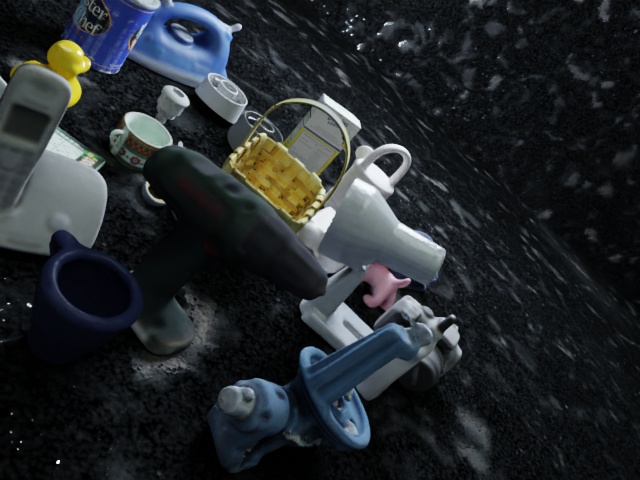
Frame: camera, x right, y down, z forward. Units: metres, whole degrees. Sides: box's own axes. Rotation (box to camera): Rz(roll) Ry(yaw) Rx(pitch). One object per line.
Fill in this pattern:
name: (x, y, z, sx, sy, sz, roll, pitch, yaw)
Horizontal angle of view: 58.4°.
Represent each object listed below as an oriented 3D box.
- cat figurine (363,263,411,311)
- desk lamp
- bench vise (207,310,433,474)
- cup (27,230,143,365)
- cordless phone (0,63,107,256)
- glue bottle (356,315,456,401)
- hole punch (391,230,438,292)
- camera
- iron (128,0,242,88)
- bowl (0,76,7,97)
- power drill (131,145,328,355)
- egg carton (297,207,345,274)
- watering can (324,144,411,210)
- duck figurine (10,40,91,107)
cat figurine: (0.115, 0.044, 1.026, 0.067, 0.117, 0.127, 12, 40, -48)
desk lamp: (0.064, 0.045, 0.840, 0.203, 0.213, 0.118, 43, 26, -3)
bench vise: (0.007, 0.159, 0.578, 0.121, 0.219, 0.208, 53, 27, 18)
cup: (-0.231, 0.059, 0.525, 0.117, 0.094, 0.092, 53, 27, 18)
cordless phone: (-0.268, -0.074, 0.566, 0.148, 0.184, 0.094, 16, 37, -45)
glue bottle: (0.126, 0.159, 0.805, 0.037, 0.173, 0.078, 49, 26, 11)
hole punch: (0.199, 0.044, 1.179, 0.109, 0.091, 0.101, 13, 39, -47)
camera: (0.161, 0.170, 0.922, 0.143, 0.100, 0.137, 46, 26, 3)
iron: (-0.271, -0.394, 1.092, 0.259, 0.141, 0.118, 6, 45, -52)
bowl: (-0.409, -0.140, 0.587, 0.168, 0.074, 0.167, 34, 27, -20)
power drill: (-0.123, 0.024, 0.605, 0.229, 0.208, 0.076, 49, 26, 11)
egg carton: (0.009, 0.004, 0.987, 0.107, 0.069, 0.150, 46, 26, 3)
watering can: (0.099, -0.124, 1.166, 0.101, 0.193, 0.172, 9, 43, -50)
duck figurine: (-0.362, -0.235, 0.785, 0.077, 0.086, 0.105, 49, 26, 10)
